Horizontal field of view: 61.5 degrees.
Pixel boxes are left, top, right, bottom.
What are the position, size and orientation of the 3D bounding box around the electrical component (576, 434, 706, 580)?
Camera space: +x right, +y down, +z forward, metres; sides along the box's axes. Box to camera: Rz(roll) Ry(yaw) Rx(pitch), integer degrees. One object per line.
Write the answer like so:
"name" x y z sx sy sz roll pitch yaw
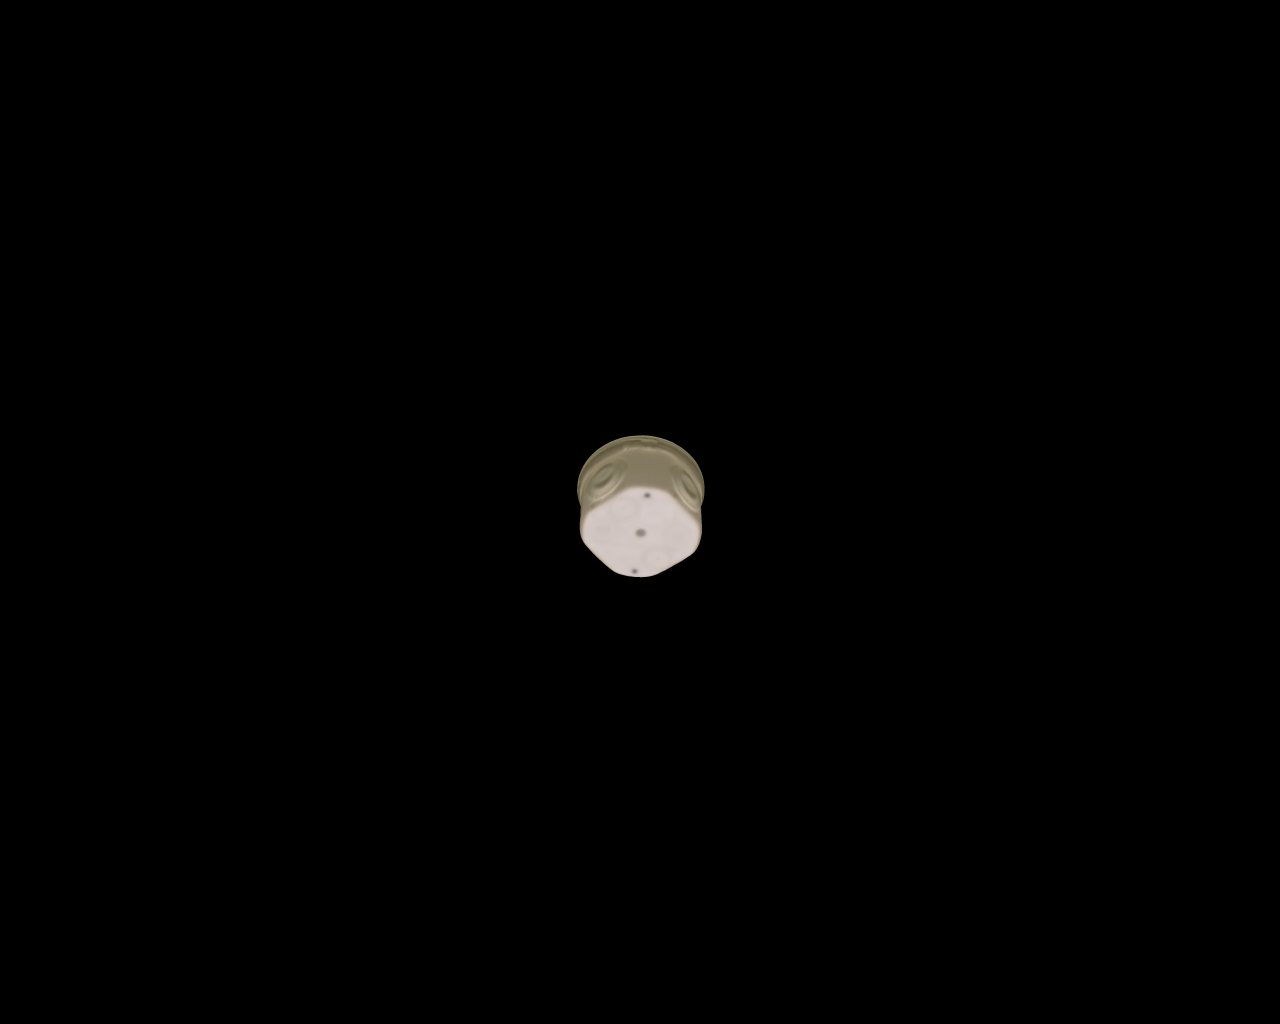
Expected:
"electrical component" 0.001 -0.003 0.650 0.080 0.080 0.051 0 38 0
